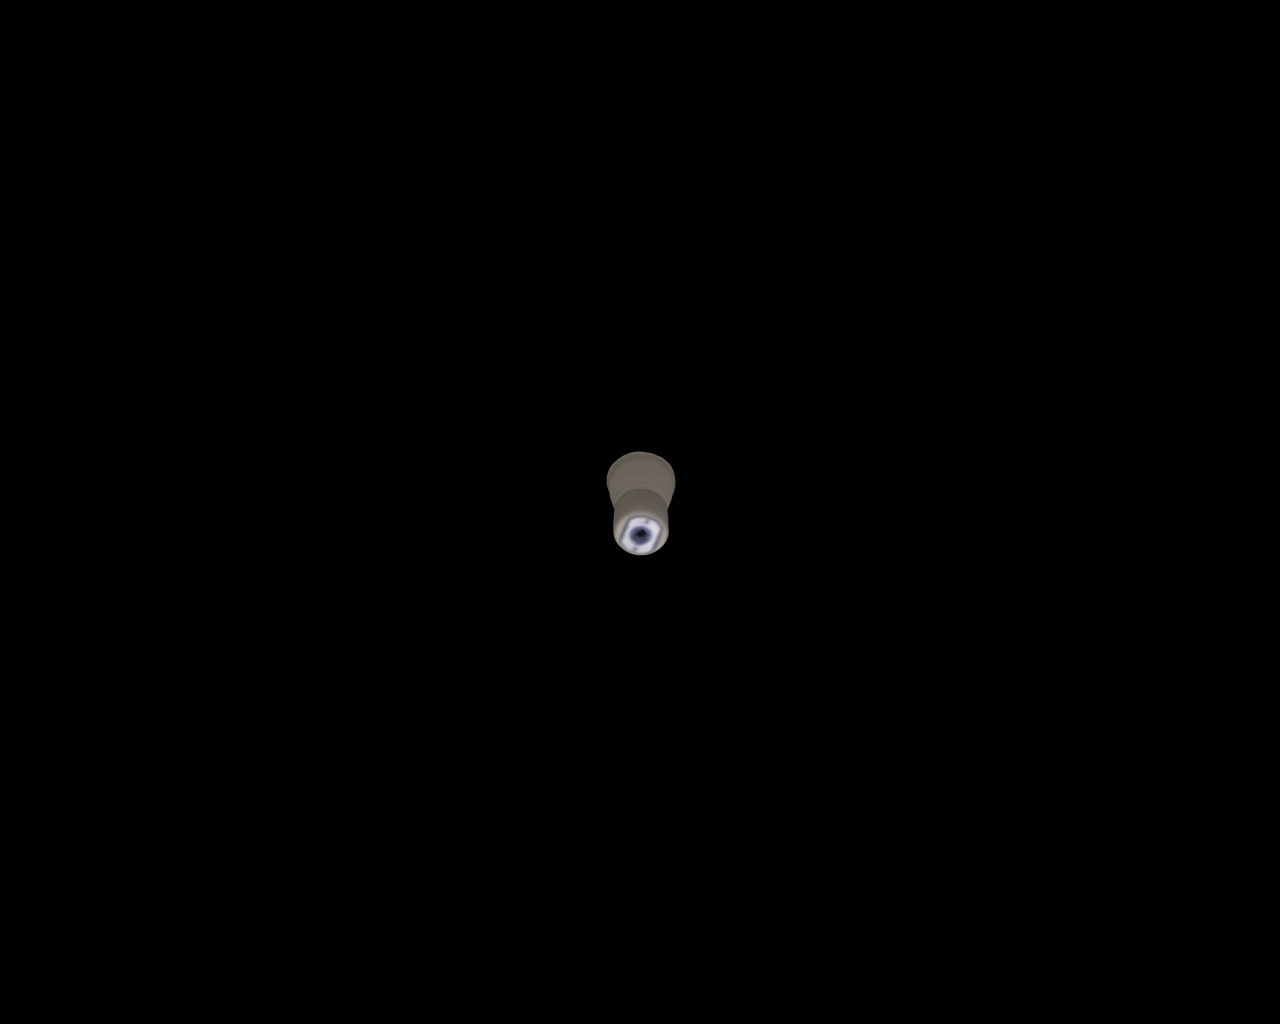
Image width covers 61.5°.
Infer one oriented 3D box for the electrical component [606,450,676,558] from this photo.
[{"bbox_3d":[0.001,-0.003,0.650,0.044,0.044,0.065,0,33,0],"label":"electrical component"}]
